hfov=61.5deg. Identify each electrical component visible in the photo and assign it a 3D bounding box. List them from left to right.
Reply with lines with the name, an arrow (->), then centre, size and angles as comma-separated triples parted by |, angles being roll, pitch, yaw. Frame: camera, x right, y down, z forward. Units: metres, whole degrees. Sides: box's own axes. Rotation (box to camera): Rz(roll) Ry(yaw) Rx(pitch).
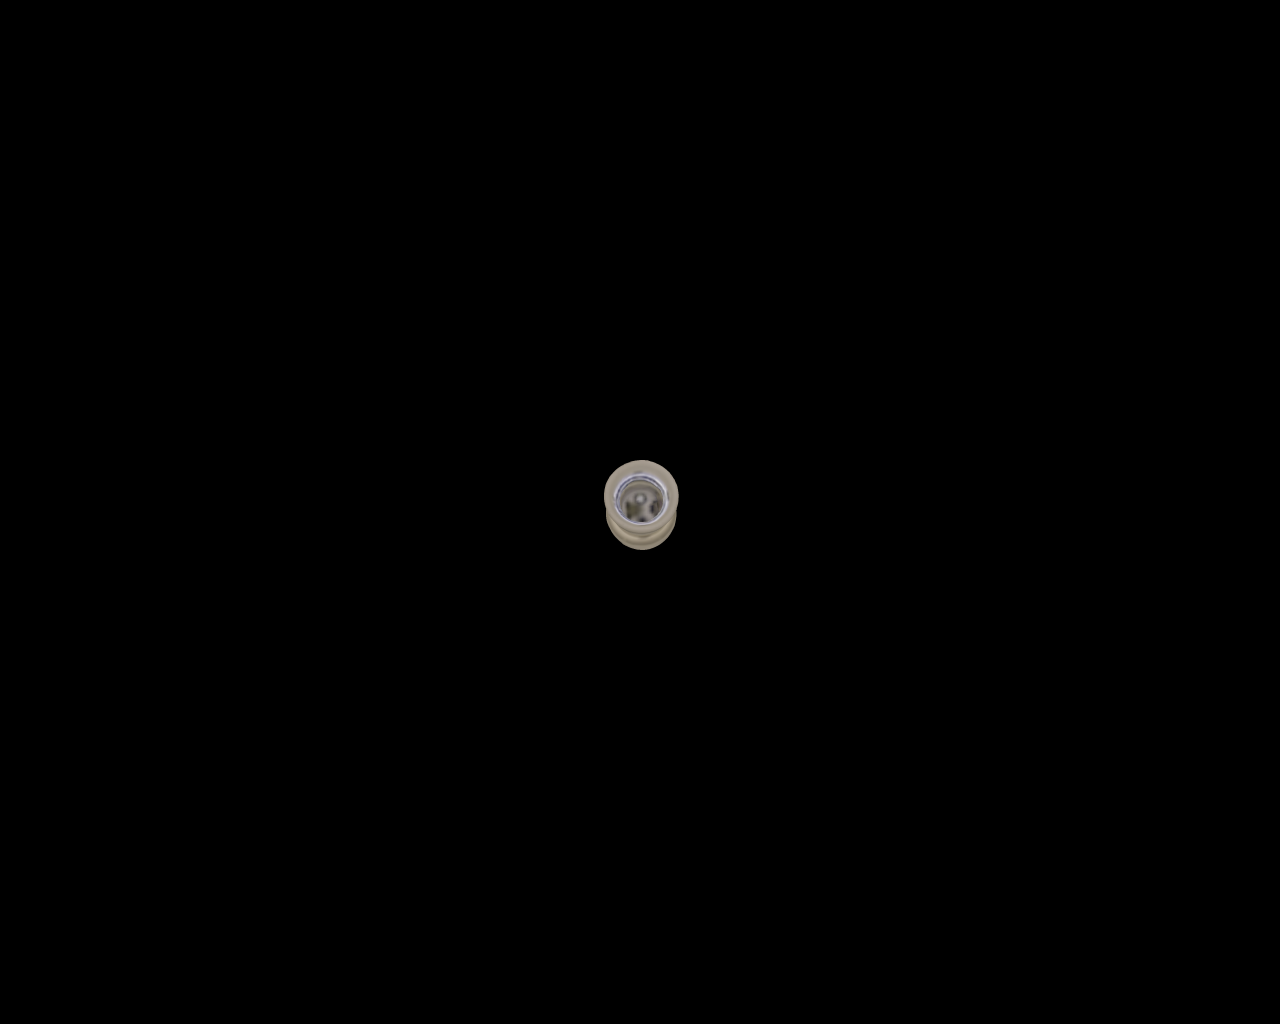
electrical component -> 0.001, -0.003, 0.650 | 0.045, 0.045, 0.055 | 0, -16, 0
